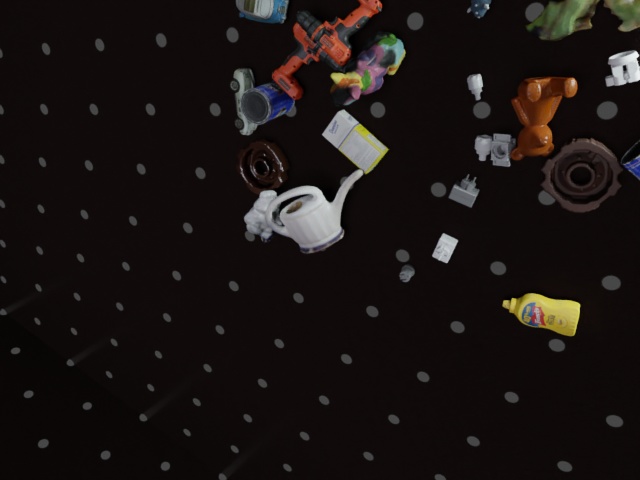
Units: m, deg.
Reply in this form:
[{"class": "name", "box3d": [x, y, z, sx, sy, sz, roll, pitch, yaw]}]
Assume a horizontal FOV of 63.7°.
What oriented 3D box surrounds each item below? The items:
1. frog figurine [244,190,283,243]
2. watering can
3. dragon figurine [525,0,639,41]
[{"class": "frog figurine", "box3d": [-0.184, -0.093, 1.653, 0.139, 0.156, 0.124, -33, 44, -20]}, {"class": "watering can", "box3d": [0.005, -0.078, 1.558, 0.345, 0.220, 0.106, -19, 34, 20]}, {"class": "dragon figurine", "box3d": [0.509, -0.543, 1.093, 0.413, 0.237, 0.124, 24, 41, 23]}]
